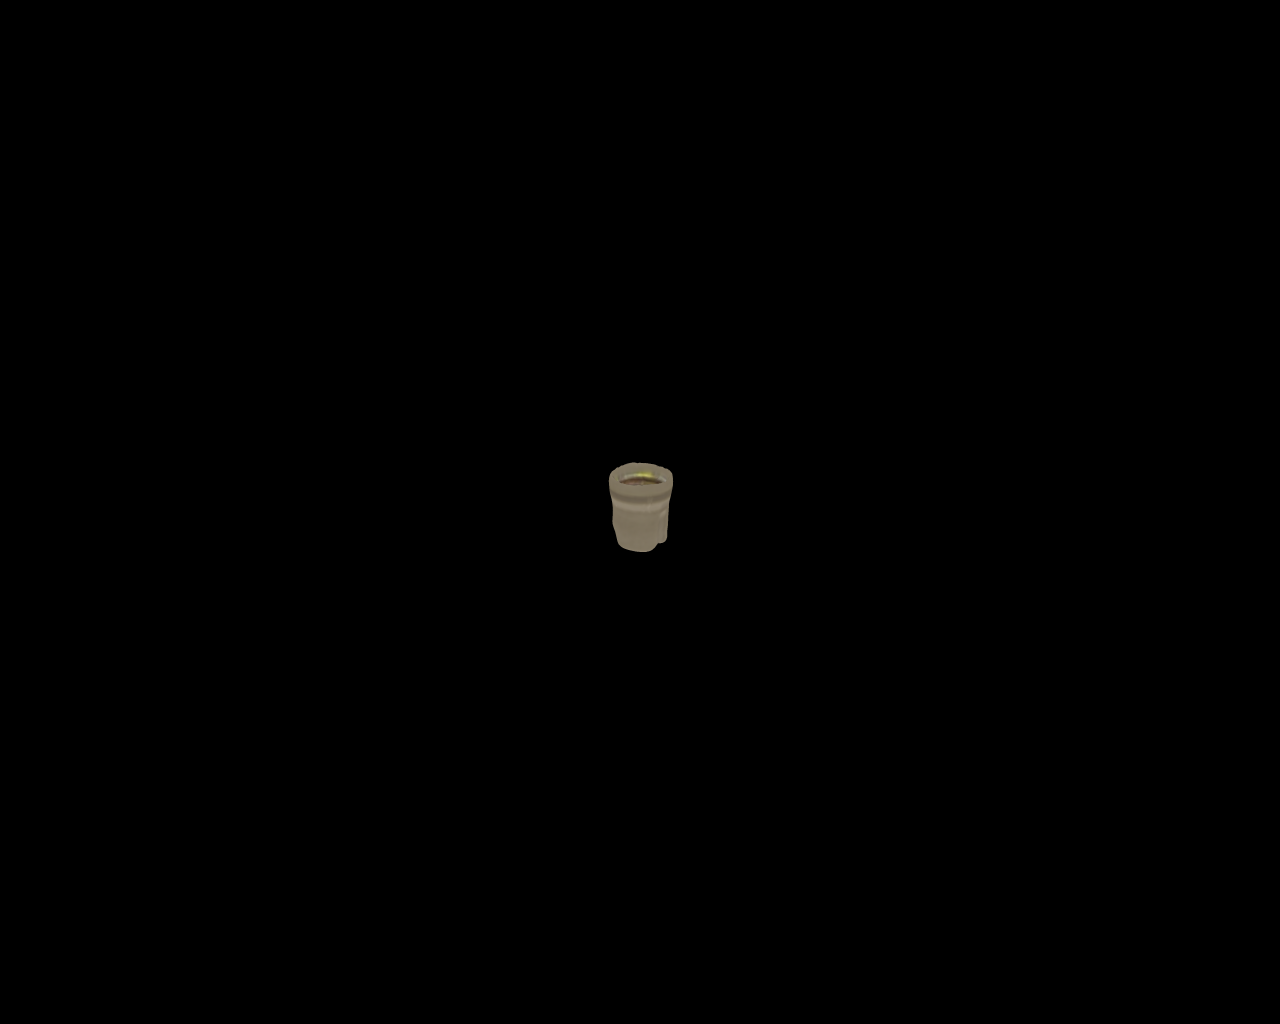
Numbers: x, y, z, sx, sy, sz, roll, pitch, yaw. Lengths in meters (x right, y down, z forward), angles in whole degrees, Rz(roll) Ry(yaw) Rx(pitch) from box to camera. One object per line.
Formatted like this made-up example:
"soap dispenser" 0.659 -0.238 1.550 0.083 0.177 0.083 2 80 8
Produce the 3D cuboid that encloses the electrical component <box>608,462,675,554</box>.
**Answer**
"electrical component" 0.001 -0.003 0.650 0.040 0.046 0.040 0 22 0
